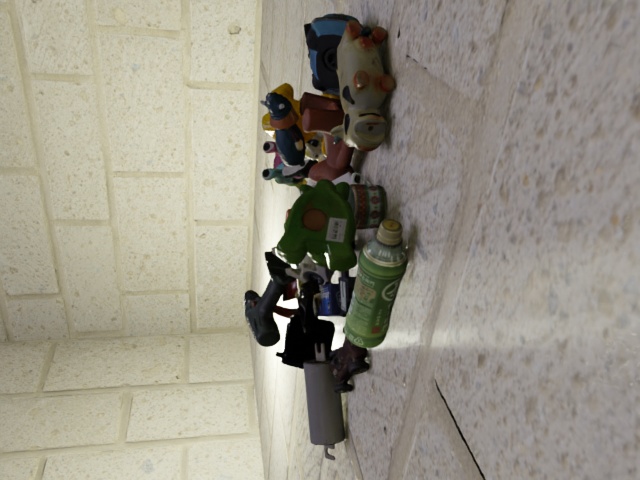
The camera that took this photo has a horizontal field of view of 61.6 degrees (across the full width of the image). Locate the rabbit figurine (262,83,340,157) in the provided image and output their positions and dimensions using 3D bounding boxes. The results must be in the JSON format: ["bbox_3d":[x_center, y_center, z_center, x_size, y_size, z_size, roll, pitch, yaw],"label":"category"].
[{"bbox_3d":[-0.010,-0.242,1.088,0.162,0.173,0.122,52,-149,-34],"label":"rabbit figurine"}]

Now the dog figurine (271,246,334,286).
[{"bbox_3d":[-0.001,-0.005,1.226,0.190,0.121,0.172,-60,-43,-36],"label":"dog figurine"}]

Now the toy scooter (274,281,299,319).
[{"bbox_3d":[-0.069,0.151,1.387,0.075,0.135,0.183,-119,31,-70],"label":"toy scooter"}]

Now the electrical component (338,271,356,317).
[{"bbox_3d":[0.062,0.083,0.969,0.075,0.048,0.119,160,109,-77],"label":"electrical component"}]

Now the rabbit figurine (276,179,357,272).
[{"bbox_3d":[-0.003,-0.017,0.862,0.170,0.121,0.159,78,-169,-73],"label":"rabbit figurine"}]

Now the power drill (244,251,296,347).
[{"bbox_3d":[-0.132,0.130,1.312,0.207,0.086,0.232,-62,28,23],"label":"power drill"}]

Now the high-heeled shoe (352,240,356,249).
[{"bbox_3d":[0.025,-0.053,1.057,0.249,0.086,0.145,-152,64,-79],"label":"high-heeled shoe"}]

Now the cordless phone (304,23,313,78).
[{"bbox_3d":[0.019,-0.352,1.134,0.184,0.089,0.147,87,174,-54],"label":"cordless phone"}]

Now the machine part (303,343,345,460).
[{"bbox_3d":[0.008,0.341,1.144,0.079,0.079,0.243,156,109,-77],"label":"machine part"}]

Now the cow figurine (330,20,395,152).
[{"bbox_3d":[0.063,-0.233,0.865,0.127,0.085,0.195,132,134,-64],"label":"cow figurine"}]

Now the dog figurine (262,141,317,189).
[{"bbox_3d":[-0.052,-0.191,1.400,0.219,0.192,0.108,16,-114,-66],"label":"dog figurine"}]

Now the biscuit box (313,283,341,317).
[{"bbox_3d":[0.028,0.125,1.104,0.202,0.059,0.062,142,127,-75],"label":"biscuit box"}]

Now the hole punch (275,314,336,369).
[{"bbox_3d":[-0.030,0.239,1.235,0.092,0.142,0.116,130,152,-70],"label":"hole punch"}]

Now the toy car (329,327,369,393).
[{"bbox_3d":[0.049,0.232,1.034,0.202,0.053,0.089,111,153,-58],"label":"toy car"}]

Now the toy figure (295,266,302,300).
[{"bbox_3d":[-0.020,0.079,1.287,0.089,0.082,0.180,144,127,-78],"label":"toy figure"}]

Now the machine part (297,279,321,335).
[{"bbox_3d":[-0.026,0.135,1.126,0.138,0.039,0.084,102,168,-52],"label":"machine part"}]

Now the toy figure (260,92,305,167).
[{"bbox_3d":[-0.066,-0.211,1.006,0.058,0.064,0.154,-73,-23,-44],"label":"toy figure"}]

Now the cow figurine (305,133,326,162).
[{"bbox_3d":[-0.021,-0.240,1.234,0.068,0.098,0.167,122,147,-57],"label":"cow figurine"}]

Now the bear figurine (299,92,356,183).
[{"bbox_3d":[0.014,-0.160,1.005,0.120,0.132,0.195,-98,19,-53],"label":"bear figurine"}]

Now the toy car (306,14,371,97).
[{"bbox_3d":[0.039,-0.343,0.971,0.161,0.109,0.103,87,-162,-53],"label":"toy car"}]
